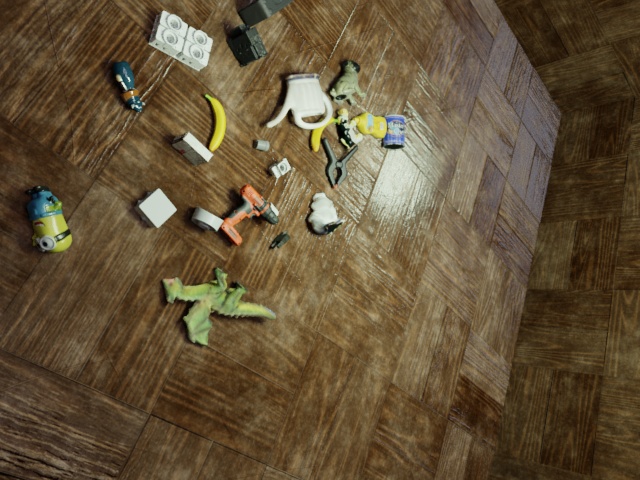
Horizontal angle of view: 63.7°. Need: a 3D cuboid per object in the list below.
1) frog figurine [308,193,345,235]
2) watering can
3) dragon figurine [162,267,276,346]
[{"bbox_3d":[0.006,-0.103,2.049,0.139,0.120,0.161,-25,66,-34],"label":"frog figurine"},{"bbox_3d":[-0.084,-0.539,1.999,0.350,0.103,0.224,-15,94,-42],"label":"watering can"},{"bbox_3d":[-0.339,0.233,1.686,0.405,0.122,0.245,45,74,-27],"label":"dragon figurine"}]
